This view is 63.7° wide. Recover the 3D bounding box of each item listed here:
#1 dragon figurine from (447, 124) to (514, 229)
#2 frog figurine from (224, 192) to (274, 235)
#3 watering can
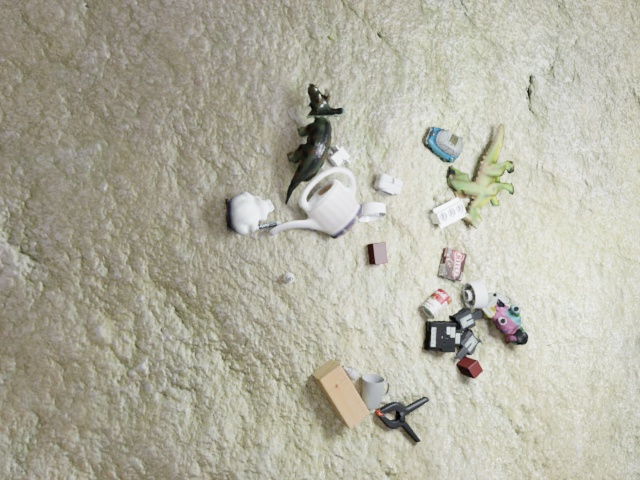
[{"bbox_3d":[0.617,-0.249,2.008,0.243,0.122,0.411,-1,87,-13],"label":"dragon figurine"},{"bbox_3d":[-0.226,-0.089,1.670,0.160,0.121,0.139,-8,72,-9],"label":"frog figurine"},{"bbox_3d":[0.005,-0.089,1.762,0.348,0.105,0.222,-46,111,-4],"label":"watering can"}]
